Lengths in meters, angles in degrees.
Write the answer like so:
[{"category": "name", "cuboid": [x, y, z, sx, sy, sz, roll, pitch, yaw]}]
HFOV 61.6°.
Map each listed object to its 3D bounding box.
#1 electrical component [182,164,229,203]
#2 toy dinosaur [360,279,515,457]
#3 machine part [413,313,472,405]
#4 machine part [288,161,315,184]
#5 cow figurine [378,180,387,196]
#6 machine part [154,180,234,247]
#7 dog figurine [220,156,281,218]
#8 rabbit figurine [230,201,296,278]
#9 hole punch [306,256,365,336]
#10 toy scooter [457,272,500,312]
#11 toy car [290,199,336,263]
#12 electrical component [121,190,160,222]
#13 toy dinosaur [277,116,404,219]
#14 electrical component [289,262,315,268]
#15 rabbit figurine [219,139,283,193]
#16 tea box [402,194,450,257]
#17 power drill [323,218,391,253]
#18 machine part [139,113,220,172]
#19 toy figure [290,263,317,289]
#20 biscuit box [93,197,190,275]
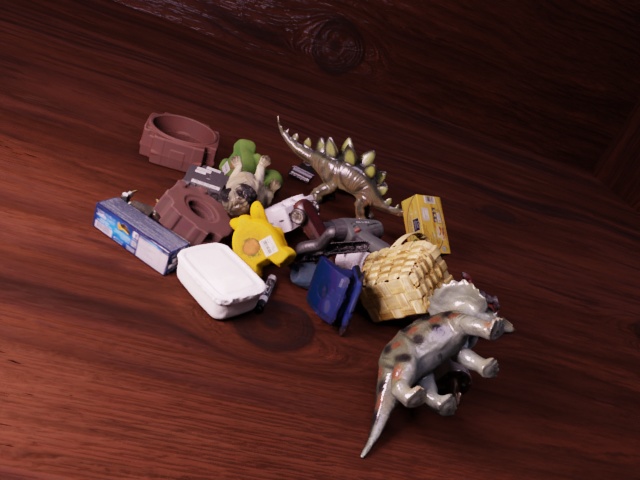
[{"category": "electrical component", "cuboid": [-0.283, -0.135, 1.346, 0.115, 0.058, 0.134, 21, 27, -8]}, {"category": "toy dinosaur", "cuboid": [0.188, 0.202, 0.955, 0.405, 0.131, 0.192, -27, 24, -18]}, {"category": "machine part", "cuboid": [0.238, 0.228, 1.071, 0.079, 0.079, 0.243, 13, 29, -18]}, {"category": "machine part", "cuboid": [-0.051, -0.216, 1.685, 0.084, 0.039, 0.139, 20, 29, 6]}, {"category": "cow figurine", "cuboid": [0.131, -0.181, 1.708, 0.195, 0.085, 0.127, 13, 23, -24]}, {"category": "machine part", "cuboid": [-0.267, -0.051, 1.162, 0.179, 0.056, 0.179, 35, 23, -18]}, {"category": "dog figurine", "cuboid": [-0.175, -0.090, 1.275, 0.121, 0.172, 0.191, -7, 42, 17]}, {"category": "rabbit figurine", "cuboid": [-0.127, 0.007, 1.154, 0.162, 0.122, 0.173, 54, 11, 11]}, {"category": "hole punch", "cuboid": [0.030, 0.103, 1.087, 0.092, 0.142, 0.116, 19, 14, -11]}, {"category": "toy scooter", "cuboid": [0.342, 0.143, 1.237, 0.184, 0.135, 0.075, 19, 26, -10]}, {"category": "toy car", "cuboid": [-0.003, -0.004, 1.262, 0.202, 0.053, 0.089, 60, 29, -7]}, {"category": "electrical component", "cuboid": [-0.391, -0.068, 1.159, 0.102, 0.045, 0.078, 24, 26, 2]}, {"category": "toy dinosaur", "cuboid": [0.056, -0.194, 1.554, 0.472, 0.198, 0.105, 28, 25, 6]}, {"category": "electrical component", "cuboid": [-0.044, 0.049, 1.235, 0.063, 0.021, 0.094, -1, 35, -39]}, {"category": "rabbit figurine", "cuboid": [-0.161, -0.174, 1.450, 0.170, 0.121, 0.159, 19, 28, -40]}, {"category": "tea box", "cuboid": [0.294, -0.034, 1.494, 0.098, 0.068, 0.169, 5, 72, -32]}, {"category": "power drill", "cuboid": [0.115, 0.014, 1.369, 0.208, 0.086, 0.232, 32, 26, 33]}, {"category": "machine part", "cuboid": [-0.383, -0.270, 1.480, 0.201, 0.087, 0.202, 15, 27, -15]}, {"category": "toy figure", "cuboid": [0.010, 0.083, 1.181, 0.154, 0.057, 0.064, 12, 34, -30]}, {"category": "biscuit box", "cuboid": [-0.358, -0.011, 1.068, 0.203, 0.059, 0.063, 32, 30, 16]}]
